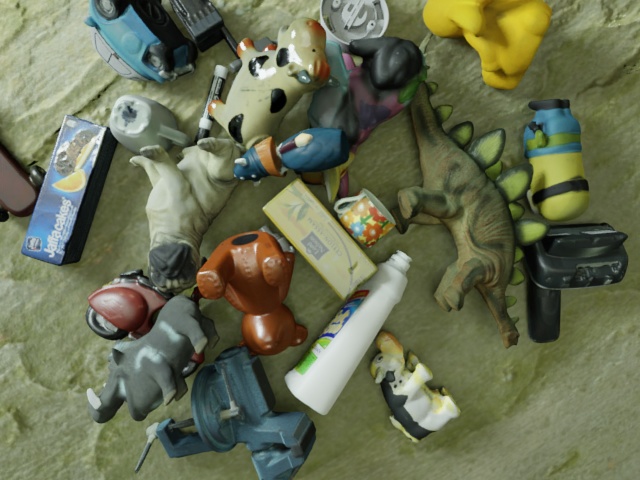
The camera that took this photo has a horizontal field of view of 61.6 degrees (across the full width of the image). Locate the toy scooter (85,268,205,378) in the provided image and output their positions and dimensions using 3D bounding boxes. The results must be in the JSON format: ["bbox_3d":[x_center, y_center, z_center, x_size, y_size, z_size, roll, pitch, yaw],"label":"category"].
[{"bbox_3d":[-0.226,0.099,0.756,0.184,0.075,0.135,34,95,-8],"label":"toy scooter"}]

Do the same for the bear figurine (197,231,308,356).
[{"bbox_3d":[-0.083,0.093,0.727,0.120,0.132,0.195,-10,111,0],"label":"bear figurine"}]

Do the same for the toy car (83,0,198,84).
[{"bbox_3d":[-0.251,-0.274,0.733,0.103,0.109,0.161,-29,106,32],"label":"toy car"}]

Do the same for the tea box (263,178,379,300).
[{"bbox_3d":[-0.002,-0.002,0.762,0.068,0.098,0.169,-43,93,-2],"label":"tea box"}]

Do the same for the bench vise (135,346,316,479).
[{"bbox_3d":[-0.133,0.268,0.757,0.241,0.129,0.223,-19,107,18],"label":"bench vise"}]

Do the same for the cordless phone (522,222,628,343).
[{"bbox_3d":[0.386,0.070,0.819,0.147,0.089,0.184,-4,104,-5],"label":"cordless phone"}]

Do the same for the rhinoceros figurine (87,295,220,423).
[{"bbox_3d":[-0.216,0.158,0.685,0.112,0.073,0.190,40,89,4],"label":"rhinoceros figurine"}]

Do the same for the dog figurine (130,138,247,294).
[{"bbox_3d":[-0.163,-0.034,0.737,0.172,0.121,0.190,-14,94,-18],"label":"dog figurine"}]

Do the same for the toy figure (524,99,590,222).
[{"bbox_3d":[0.347,-0.117,0.792,0.082,0.089,0.180,-3,95,0],"label":"toy figure"}]

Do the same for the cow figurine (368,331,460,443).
[{"bbox_3d":[0.123,0.217,0.801,0.098,0.068,0.167,-42,94,4],"label":"cow figurine"}]

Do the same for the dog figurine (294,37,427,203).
[{"bbox_3d":[0.050,-0.159,0.752,0.192,0.108,0.219,3,97,14],"label":"dog figurine"}]

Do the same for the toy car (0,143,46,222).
[{"bbox_3d":[-0.463,-0.117,0.740,0.089,0.053,0.202,-41,99,-7],"label":"toy car"}]

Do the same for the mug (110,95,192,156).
[{"bbox_3d":[-0.234,-0.151,0.731,0.109,0.107,0.080,26,92,-3],"label":"mug"}]

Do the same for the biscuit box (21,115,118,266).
[{"bbox_3d":[-0.346,-0.066,0.747,0.059,0.063,0.202,18,90,-4],"label":"biscuit box"}]

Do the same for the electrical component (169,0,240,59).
[{"bbox_3d":[-0.159,-0.295,0.750,0.048,0.075,0.119,-34,98,-3],"label":"electrical component"}]

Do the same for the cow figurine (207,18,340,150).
[{"bbox_3d":[-0.057,-0.199,0.698,0.127,0.085,0.195,54,125,21],"label":"cow figurine"}]

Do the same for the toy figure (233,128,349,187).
[{"bbox_3d":[-0.040,-0.109,0.703,0.155,0.058,0.064,-7,123,16],"label":"toy figure"}]

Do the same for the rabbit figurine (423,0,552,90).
[{"bbox_3d":[0.225,-0.300,0.757,0.173,0.162,0.121,27,102,12],"label":"rabbit figurine"}]

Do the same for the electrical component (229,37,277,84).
[{"bbox_3d":[-0.086,-0.251,0.761,0.094,0.063,0.021,-36,73,-16],"label":"electrical component"}]

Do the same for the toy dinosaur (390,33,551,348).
[{"bbox_3d":[0.204,-0.062,0.781,0.199,0.105,0.471,-25,94,-9],"label":"toy dinosaur"}]
